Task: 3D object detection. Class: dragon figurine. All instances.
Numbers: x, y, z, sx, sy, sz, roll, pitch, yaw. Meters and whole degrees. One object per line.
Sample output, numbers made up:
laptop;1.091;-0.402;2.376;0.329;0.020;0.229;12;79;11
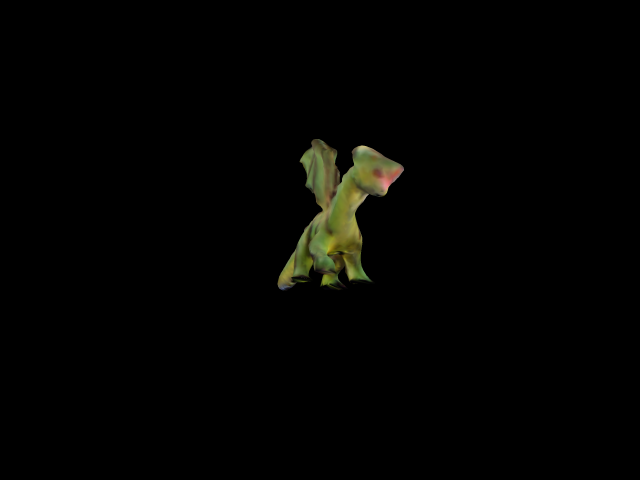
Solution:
dragon figurine;0.003;-0.043;0.850;0.122;0.245;0.407;6;-11;-27
